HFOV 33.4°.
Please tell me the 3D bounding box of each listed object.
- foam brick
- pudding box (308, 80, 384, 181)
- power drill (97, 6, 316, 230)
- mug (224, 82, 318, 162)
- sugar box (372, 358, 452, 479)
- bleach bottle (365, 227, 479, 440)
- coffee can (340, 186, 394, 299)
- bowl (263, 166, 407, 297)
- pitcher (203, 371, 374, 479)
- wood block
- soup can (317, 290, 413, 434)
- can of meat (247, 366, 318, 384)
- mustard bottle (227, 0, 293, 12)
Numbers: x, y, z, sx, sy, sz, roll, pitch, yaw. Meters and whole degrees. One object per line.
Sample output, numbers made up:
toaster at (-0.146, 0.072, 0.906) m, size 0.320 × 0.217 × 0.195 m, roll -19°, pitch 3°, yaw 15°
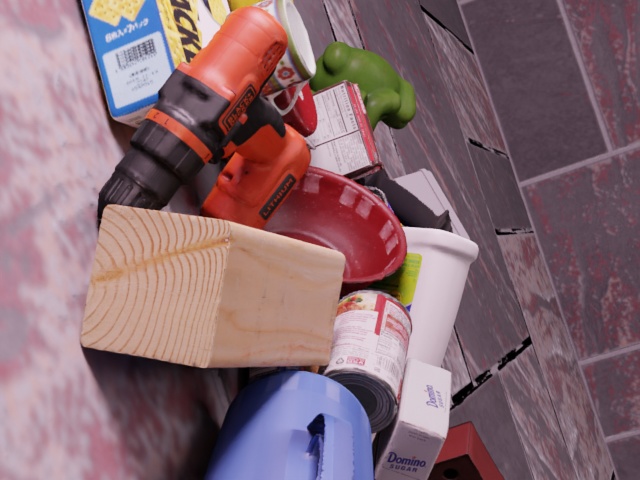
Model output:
foam brick at (0.133, 0.219, 0.995) m, size 0.078 × 0.053 × 0.051 m, roll 59°, pitch 23°, yaw -19°
pudding box at (-0.003, -0.094, 1.045) m, size 0.039 × 0.114 × 0.090 m, roll 5°, pitch 68°, yaw -67°
power drill at (-0.076, -0.059, 0.789) m, size 0.057 × 0.184 × 0.187 m, roll 35°, pitch -9°, yaw 18°
mug at (-0.053, -0.112, 0.966) m, size 0.093 × 0.082 × 0.117 m, roll 52°, pitch 25°, yaw -45°
sugar box at (0.059, 0.195, 0.878) m, size 0.093 × 0.048 × 0.176 m, roll -72°, pitch -177°, yaw -62°
bleach bottle at (0.071, 0.116, 0.980) m, size 0.068 × 0.103 × 0.251 m, roll 19°, pitch 80°, yaw -38°
coffee can at (0.050, 0.030, 1.096) m, size 0.140 × 0.103 × 0.102 m, roll 59°, pitch 21°, yaw -32°
bowl at (-0.006, 0.001, 0.954) m, size 0.162 × 0.162 × 0.055 m, roll -84°, pitch -166°, yaw -53°
pitcher at (-0.020, 0.183, 0.671) m, size 0.242 × 0.149 × 0.145 m, roll -81°, pitch 147°, yaw -62°
wood block at (-0.063, 0.037, 0.728) m, size 0.205 × 0.091 × 0.090 m, roll 17°, pitch 82°, yaw -68°
soup can at (0.035, 0.097, 0.849) m, size 0.068 × 0.069 × 0.102 m, roll 62°, pitch 25°, yaw -26°
can of meat at (-0.020, 0.120, 0.871) m, size 0.102 × 0.057 × 0.084 m, roll 51°, pitch 29°, yaw -45°
mustard bottle at (-0.082, -0.254, 1.007) m, size 0.192 × 0.058 × 0.096 m, roll 58°, pitch -6°, yaw 52°
